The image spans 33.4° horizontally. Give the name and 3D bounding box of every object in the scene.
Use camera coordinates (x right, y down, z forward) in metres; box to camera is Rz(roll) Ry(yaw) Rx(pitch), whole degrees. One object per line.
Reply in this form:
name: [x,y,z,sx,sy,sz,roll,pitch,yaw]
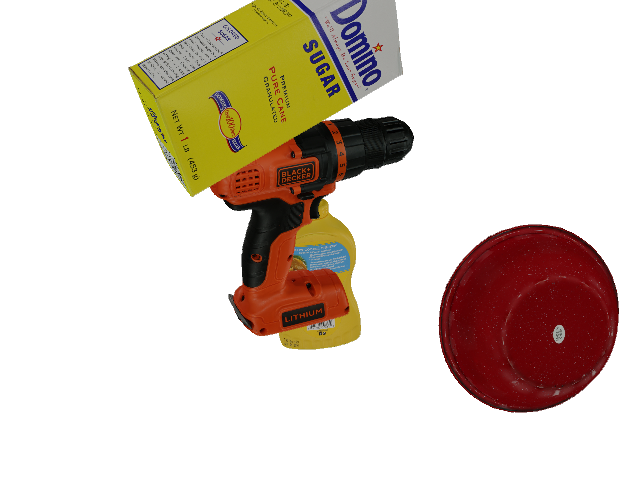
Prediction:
bowl: [0.181,0.070,0.870,0.162,0.162,0.055,0,8,-12]
mustard bottle: [-0.007,0.028,1.219,0.096,0.192,0.058,-6,23,-3]
sugar box: [-0.030,-0.111,0.702,0.176,0.048,0.093,-30,-38,-12]
power drill: [-0.009,-0.016,0.924,0.184,0.188,0.057,-11,35,-20]
